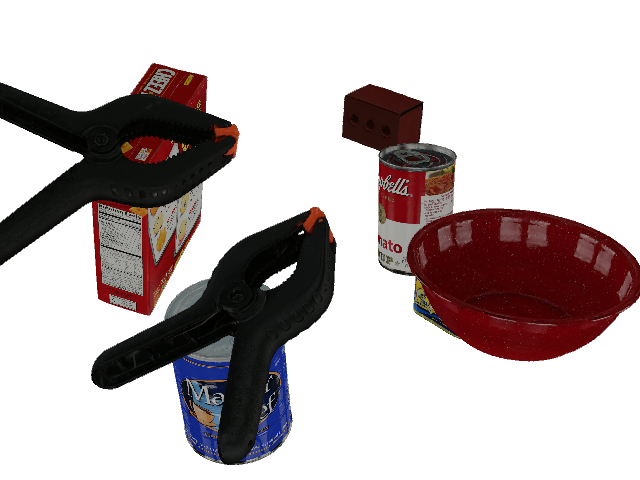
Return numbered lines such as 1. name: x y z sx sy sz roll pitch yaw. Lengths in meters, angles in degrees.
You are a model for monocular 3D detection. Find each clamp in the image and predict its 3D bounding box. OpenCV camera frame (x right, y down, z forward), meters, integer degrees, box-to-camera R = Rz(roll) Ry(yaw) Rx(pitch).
1. clamp: -0.041 0.052 0.631 0.120 0.171 0.039 35 -21 32
2. clamp: -0.162 -0.053 0.771 0.209 0.164 0.036 -1 -30 -11

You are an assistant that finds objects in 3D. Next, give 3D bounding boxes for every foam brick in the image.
1. foam brick: 0.070 -0.138 1.211 0.078 0.053 0.051 23 36 31

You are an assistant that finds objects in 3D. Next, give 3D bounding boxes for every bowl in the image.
1. bowl: 0.139 0.036 0.747 0.162 0.055 0.162 1 28 -1

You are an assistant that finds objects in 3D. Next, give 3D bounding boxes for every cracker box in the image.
1. cracker box: -0.182 -0.054 1.135 0.072 0.214 0.164 15 45 8

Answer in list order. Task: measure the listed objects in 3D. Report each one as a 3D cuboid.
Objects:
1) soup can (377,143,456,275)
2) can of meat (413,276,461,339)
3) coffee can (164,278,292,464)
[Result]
1. soup can: 0.085 -0.028 0.946 0.068 0.102 0.068 -1 23 0
2. can of meat: 0.157 0.058 1.257 0.057 0.084 0.102 -23 39 -34
3. coffee can: -0.080 0.117 0.961 0.103 0.140 0.103 -2 39 2
